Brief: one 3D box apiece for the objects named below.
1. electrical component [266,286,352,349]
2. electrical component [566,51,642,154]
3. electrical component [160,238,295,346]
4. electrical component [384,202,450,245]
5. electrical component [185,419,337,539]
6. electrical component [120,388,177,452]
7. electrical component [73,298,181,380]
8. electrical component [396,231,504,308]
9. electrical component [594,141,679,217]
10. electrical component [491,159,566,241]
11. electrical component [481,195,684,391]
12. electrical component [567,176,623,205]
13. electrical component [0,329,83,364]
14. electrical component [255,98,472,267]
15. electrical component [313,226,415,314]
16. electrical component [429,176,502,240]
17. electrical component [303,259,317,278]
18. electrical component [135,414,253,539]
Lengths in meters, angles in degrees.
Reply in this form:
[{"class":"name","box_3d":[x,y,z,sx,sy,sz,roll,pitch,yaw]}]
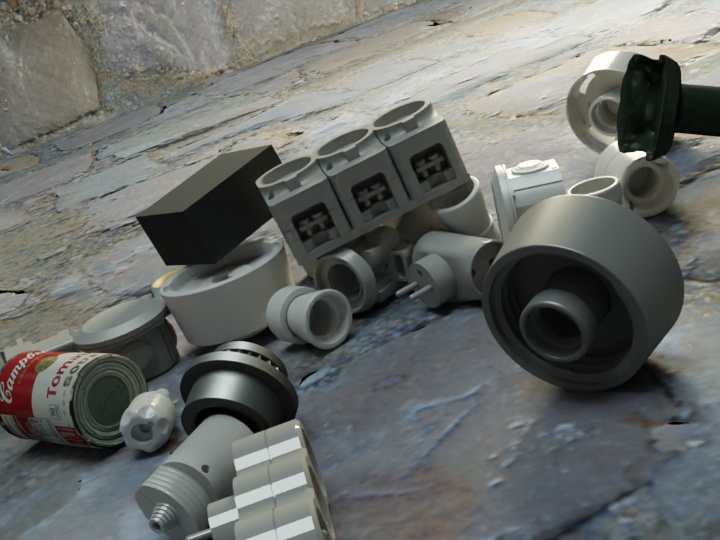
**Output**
[{"class":"electrical component","box_3d":[-0.039,0.035,0.815,0.045,0.045,0.055,-31,21,-32]},{"class":"electrical component","box_3d":[0.243,-0.154,0.997,0.099,0.099,0.064,-4,30,40]},{"class":"electrical component","box_3d":[-0.103,0.024,0.886,0.108,0.060,0.108,-19,17,6]},{"class":"electrical component","box_3d":[0.045,-0.043,0.895,0.079,0.043,0.077,27,57,20]},{"class":"electrical component","box_3d":[-0.054,0.129,0.544,0.074,0.052,0.138,-20,18,-1]},{"class":"electrical component","box_3d":[-0.145,0.100,0.750,0.035,0.035,0.061,-17,16,9]},{"class":"electrical component","box_3d":[-0.191,0.060,0.888,0.080,0.051,0.080,-17,18,6]},{"class":"electrical component","box_3d":[0.063,0.003,0.802,0.079,0.044,0.077,-28,20,-24]},{"class":"electrical component","box_3d":[0.219,-0.072,0.847,0.055,0.055,0.047,-20,22,-1]},{"class":"electrical component","box_3d":[0.130,-0.044,0.817,0.051,0.080,0.080,-12,19,6]},{"class":"electrical component","box_3d":[0.121,0.019,0.608,0.108,0.108,0.060,-4,30,39]},{"class":"electrical component","box_3d":[0.181,-0.042,0.811,0.040,0.046,0.040,-17,18,6]},{"class":"electrical component","box_3d":[-0.268,0.082,0.919,0.064,0.042,0.081,-23,19,-16]},{"class":"electrical component","box_3d":[-0.001,-0.074,0.855,0.150,0.061,0.089,-27,20,-3]},{"class":"electrical component","box_3d":[0.000,0.000,0.855,0.078,0.058,0.057,5,28,38]},{"class":"electrical component","box_3d":[0.088,-0.036,0.857,0.044,0.065,0.044,-24,32,16]},{"class":"electrical component","box_3d":[-0.025,-0.044,0.978,0.079,0.077,0.044,-30,20,-28]},{"class":"electrical component","box_3d":[-0.095,0.123,0.620,0.043,0.043,0.081,-9,21,30]}]
